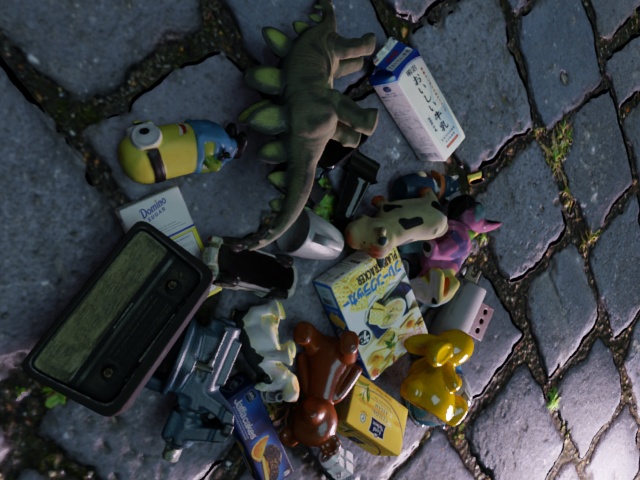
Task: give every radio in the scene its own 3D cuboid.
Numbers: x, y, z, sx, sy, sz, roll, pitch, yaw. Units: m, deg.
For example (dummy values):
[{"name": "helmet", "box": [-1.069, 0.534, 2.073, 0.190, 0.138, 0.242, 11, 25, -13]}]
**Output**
[{"name": "radio", "box": [-0.248, 0.104, 0.696, 0.131, 0.073, 0.229, 34, 71, -3]}]

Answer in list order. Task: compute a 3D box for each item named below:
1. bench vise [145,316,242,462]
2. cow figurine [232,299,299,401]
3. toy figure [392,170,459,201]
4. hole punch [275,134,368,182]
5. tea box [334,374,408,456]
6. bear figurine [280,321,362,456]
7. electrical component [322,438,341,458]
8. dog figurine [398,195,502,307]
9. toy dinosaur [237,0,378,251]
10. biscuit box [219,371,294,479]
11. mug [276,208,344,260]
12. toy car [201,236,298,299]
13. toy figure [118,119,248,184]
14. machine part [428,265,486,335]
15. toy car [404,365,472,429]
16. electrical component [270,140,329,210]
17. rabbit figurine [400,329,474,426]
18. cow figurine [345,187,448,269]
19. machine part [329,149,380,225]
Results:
[{"name": "bench vise", "box": [-0.231, 0.200, 0.792, 0.240, 0.129, 0.223, 23, 94, -12]}, {"name": "cow figurine", "box": [-0.090, 0.186, 0.875, 0.098, 0.068, 0.167, -14, 84, 2]}, {"name": "toy figure", "box": [0.211, -0.106, 1.054, 0.154, 0.064, 0.058, -9, 65, -35]}, {"name": "hole punch", "box": [0.002, -0.170, 0.907, 0.142, 0.092, 0.116, -41, 87, -18]}, {"name": "tea box", "box": [0.088, 0.332, 1.019, 0.169, 0.068, 0.098, 41, 49, -32]}, {"name": "bear figurine", "box": [-0.003, 0.256, 0.919, 0.131, 0.120, 0.196, 72, 34, -58]}, {"name": "electrical component", "box": [0.001, 0.350, 0.998, 0.078, 0.045, 0.102, -49, 119, -15]}, {"name": "dog figurine", "box": [0.269, 0.015, 1.083, 0.219, 0.109, 0.191, -21, 108, -31]}, {"name": "toy dinosaur", "box": [-0.020, -0.196, 0.803, 0.198, 0.105, 0.471, 8, 65, -13]}, {"name": "biscuit box", "box": [-0.113, 0.325, 0.913, 0.063, 0.059, 0.202, -29, 111, -25]}, {"name": "mug", "box": [-0.002, -0.003, 0.912, 0.107, 0.110, 0.080, 20, 83, -46]}, {"name": "toy car", "box": [-0.109, 0.047, 0.851, 0.201, 0.056, 0.073, 22, 70, -48]}, {"name": "toy figure", "box": [-0.198, -0.129, 0.779, 0.180, 0.082, 0.089, -9, 104, -34]}, {"name": "machine part", "box": [0.281, 0.167, 1.128, 0.079, 0.079, 0.243, 32, 79, -32]}, {"name": "toy car", "box": [0.264, 0.330, 1.129, 0.162, 0.103, 0.109, -35, 115, -21]}, {"name": "electrical component", "box": [-0.048, -0.106, 0.880, 0.119, 0.075, 0.048, 46, 72, -33]}, {"name": "rabbit figurine", "box": [0.223, 0.238, 1.025, 0.162, 0.122, 0.173, 45, 77, -31]}, {"name": "cow figurine", "box": [0.136, -0.021, 0.954, 0.195, 0.127, 0.085, -11, 132, -16]}, {"name": "machine part", "box": [0.062, -0.092, 0.974, 0.084, 0.039, 0.139, 31, 79, -37]}]
